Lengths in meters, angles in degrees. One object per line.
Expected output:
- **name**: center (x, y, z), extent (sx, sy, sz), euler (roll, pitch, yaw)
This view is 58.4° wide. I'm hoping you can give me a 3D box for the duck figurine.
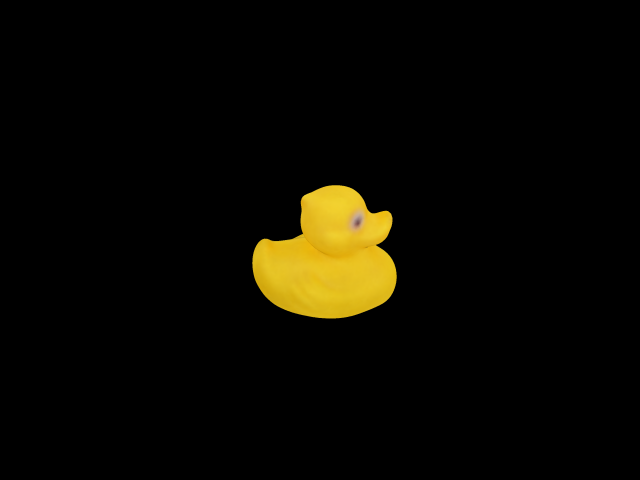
- **duck figurine**: center (0.004, 0.001, 0.400), extent (0.104, 0.086, 0.077), euler (0, 39, 0)
